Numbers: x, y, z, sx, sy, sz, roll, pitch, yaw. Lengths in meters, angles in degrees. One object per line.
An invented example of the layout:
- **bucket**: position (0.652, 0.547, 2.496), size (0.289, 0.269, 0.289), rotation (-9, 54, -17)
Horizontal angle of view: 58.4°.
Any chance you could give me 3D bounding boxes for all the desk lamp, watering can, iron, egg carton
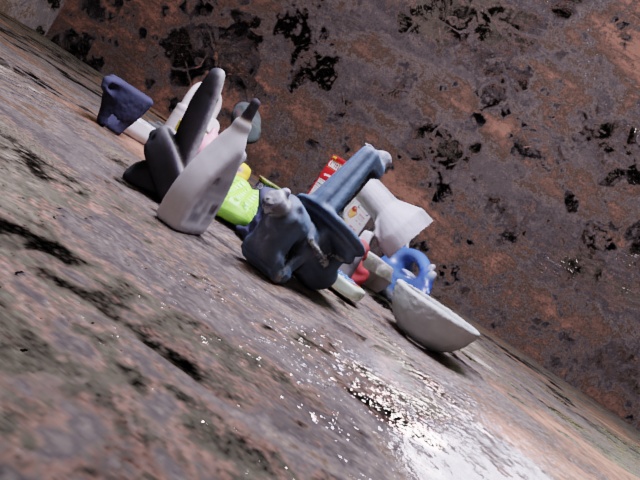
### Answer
- **desk lamp**: position (0.098, -0.017, 1.189), size (0.203, 0.213, 0.118), rotation (34, 4, 6)
- **watering can**: position (-0.294, -0.277, 1.345), size (0.172, 0.194, 0.101), rotation (35, 4, 23)
- **iron**: position (0.215, 0.089, 1.354), size (0.119, 0.141, 0.257), rotation (32, 5, -22)
- **egg carton**: position (0.102, 0.061, 1.326), size (0.107, 0.069, 0.150), rotation (32, 5, -24)

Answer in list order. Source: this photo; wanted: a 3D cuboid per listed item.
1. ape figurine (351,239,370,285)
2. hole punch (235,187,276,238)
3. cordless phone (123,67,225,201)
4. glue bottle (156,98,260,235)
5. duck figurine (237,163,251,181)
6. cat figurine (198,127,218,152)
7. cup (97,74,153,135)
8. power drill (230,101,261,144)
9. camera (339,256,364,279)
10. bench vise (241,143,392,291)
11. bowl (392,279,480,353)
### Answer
- **ape figurine**: position (0.065, 0.041, 1.118), size (0.076, 0.092, 0.077), rotation (30, 6, -43)
- **hole punch**: position (-0.054, -0.015, 0.864), size (0.109, 0.091, 0.100), rotation (30, 5, -39)
- **cordless phone**: position (-0.173, -0.142, 0.774), size (0.094, 0.185, 0.147), rotation (32, 4, -17)
- **glue bottle**: position (-0.117, -0.087, 0.658), size (0.037, 0.173, 0.078), rotation (34, 4, 16)
- **duck figurine**: position (-0.175, -0.120, 1.193), size (0.077, 0.086, 0.105), rotation (37, 5, 39)
- **cat figurine**: position (-0.194, -0.131, 0.960), size (0.067, 0.117, 0.128), rotation (33, 4, -2)
- **cup**: position (-0.381, -0.251, 1.072), size (0.091, 0.095, 0.118), rotation (35, 4, 16)
- **power drill**: position (-0.211, -0.231, 1.351), size (0.076, 0.208, 0.229), rotation (31, 5, -25)
- **camera**: position (0.010, 0.004, 1.065), size (0.143, 0.101, 0.137), rotation (33, 4, -3)
- **bench vise**: position (0.015, -0.036, 0.741), size (0.121, 0.219, 0.208), rotation (34, 4, 13)
- **bowl**: position (0.183, 0.141, 0.976), size (0.167, 0.074, 0.167), rotation (33, 4, -2)
